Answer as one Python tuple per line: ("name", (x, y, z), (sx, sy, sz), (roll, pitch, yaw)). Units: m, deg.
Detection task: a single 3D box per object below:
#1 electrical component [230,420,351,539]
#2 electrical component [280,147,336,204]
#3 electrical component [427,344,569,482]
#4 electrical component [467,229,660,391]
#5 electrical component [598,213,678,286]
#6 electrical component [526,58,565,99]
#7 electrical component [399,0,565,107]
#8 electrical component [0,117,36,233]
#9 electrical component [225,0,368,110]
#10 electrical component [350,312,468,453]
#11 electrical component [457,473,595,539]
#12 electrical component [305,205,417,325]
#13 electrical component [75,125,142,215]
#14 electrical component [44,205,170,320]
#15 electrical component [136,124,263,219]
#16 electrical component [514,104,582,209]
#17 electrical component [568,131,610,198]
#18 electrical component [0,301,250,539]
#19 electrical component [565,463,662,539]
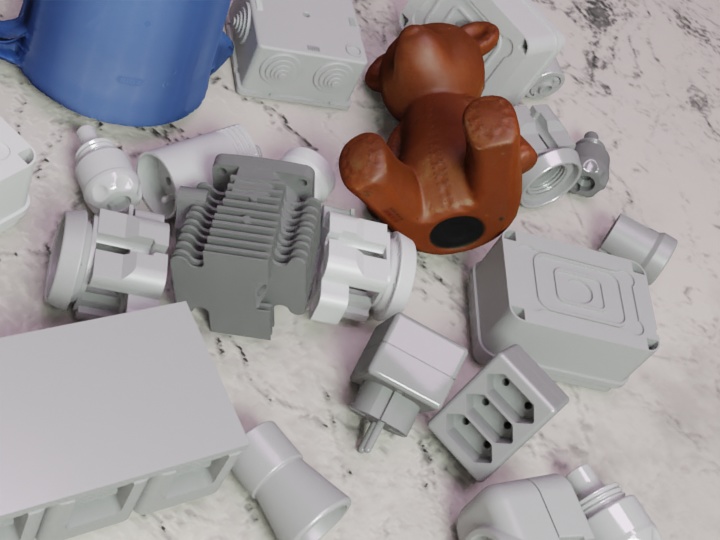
("electrical component", (-0.042, 0.113, 0.575), (0.044, 0.044, 0.065), (-27, 65, -39))
("electrical component", (-0.044, -0.052, 0.704), (0.040, 0.040, 0.046), (35, 52, 2))
("electrical component", (0.089, 0.082, 0.653), (0.047, 0.065, 0.077), (47, 20, 13))
("electrical component", (0.133, 0.029, 0.716), (0.113, 0.057, 0.078), (14, 50, -17))
("electrical component", (0.206, -0.017, 0.801), (0.046, 0.040, 0.040), (32, 47, 7))
("electrical component", (0.144, -0.175, 0.893), (0.044, 0.044, 0.065), (-3, 61, -29))
("electrical component", (0.097, -0.189, 0.851), (0.057, 0.078, 0.113), (-20, 65, -46))
("electrical component", (-0.246, -0.064, 0.600), (0.113, 0.057, 0.078), (43, 48, 9))
("electrical component", (-0.047, -0.170, 0.788), (0.100, 0.048, 0.099), (4, 53, -24))
("electrical component", (0.019, 0.072, 0.626), (0.047, 0.065, 0.076), (29, 76, -4))
("electrical component", (0.095, 0.166, 0.592), (0.059, 0.053, 0.095), (-3, 56, -29))
("electrical component", (0.000, 0.000, 0.673), (0.057, 0.058, 0.078), (12, 50, -14))
("electrical component", (-0.158, -0.063, 0.658), (0.035, 0.035, 0.061), (-11, 58, -33))
("electrical component", (-0.143, -0.002, 0.603), (0.057, 0.058, 0.078), (13, 51, -21))
("electrical component", (-0.096, -0.065, 0.684), (0.081, 0.043, 0.043), (-24, 68, -38))
("electrical component", (0.128, -0.084, 0.802), (0.078, 0.058, 0.057), (-10, 57, -32))
("electrical component", (0.179, -0.087, 0.845), (0.035, 0.035, 0.061), (25, 45, -7))
("electrical component", (-0.146, 0.081, 0.533), (0.150, 0.061, 0.089), (-11, 61, -33))
("electrical component", (0.146, 0.146, 0.641), (0.043, 0.043, 0.062), (-14, 61, -34))
